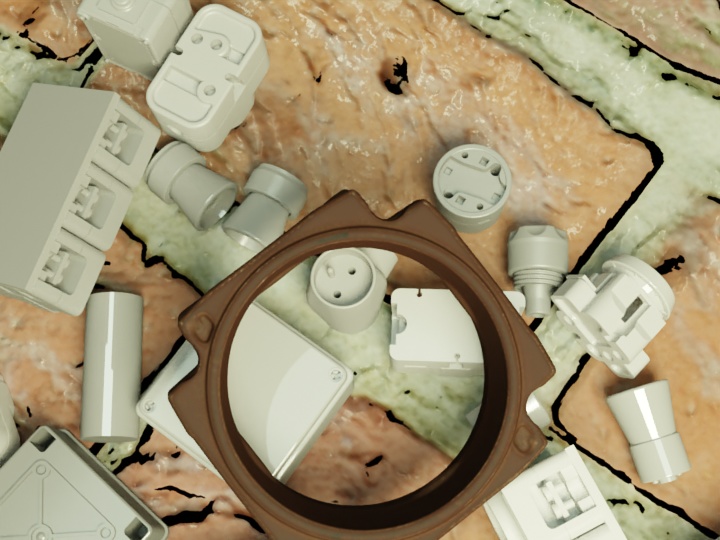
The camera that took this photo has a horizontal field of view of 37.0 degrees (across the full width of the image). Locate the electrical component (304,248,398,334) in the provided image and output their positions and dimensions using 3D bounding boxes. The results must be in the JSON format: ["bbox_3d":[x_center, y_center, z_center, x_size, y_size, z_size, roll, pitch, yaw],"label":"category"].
[{"bbox_3d":[0.000,0.000,0.748,0.044,0.077,0.079,30,78,11],"label":"electrical component"}]

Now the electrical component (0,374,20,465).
[{"bbox_3d":[-0.278,0.094,0.746,0.054,0.059,0.095,-24,75,-4],"label":"electrical component"}]

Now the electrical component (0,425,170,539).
[{"bbox_3d":[-0.205,0.179,0.720,0.109,0.056,0.108,40,80,12],"label":"electrical component"}]

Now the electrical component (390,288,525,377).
[{"bbox_3d":[0.066,0.044,0.743,0.089,0.055,0.050,1,75,3],"label":"electrical component"}]

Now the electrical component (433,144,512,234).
[{"bbox_3d":[0.080,-0.056,0.775,0.055,0.047,0.055,-1,74,3],"label":"electrical component"}]

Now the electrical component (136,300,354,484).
[{"bbox_3d":[-0.076,0.087,0.739,0.109,0.056,0.108,35,79,11],"label":"electrical component"}]

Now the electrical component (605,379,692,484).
[{"bbox_3d":[0.197,0.111,0.726,0.044,0.044,0.065,-17,79,-2],"label":"electrical component"}]

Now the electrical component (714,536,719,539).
[{"bbox_3d":[0.235,0.206,0.686,0.096,0.061,0.061,-30,75,-5],"label":"electrical component"}]

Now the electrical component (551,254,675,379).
[{"bbox_3d":[0.178,0.027,0.740,0.057,0.058,0.078,-44,102,-13],"label":"electrical component"}]

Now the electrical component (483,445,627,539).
[{"bbox_3d":[0.139,0.196,0.680,0.062,0.089,0.150,-27,75,-4],"label":"electrical component"}]

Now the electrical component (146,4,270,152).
[{"bbox_3d":[-0.111,-0.140,0.802,0.054,0.059,0.095,28,78,10],"label":"electrical component"}]

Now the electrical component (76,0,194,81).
[{"bbox_3d":[-0.162,-0.189,0.799,0.062,0.096,0.061,25,77,9],"label":"electrical component"}]

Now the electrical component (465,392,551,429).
[{"bbox_3d":[0.100,0.100,0.735,0.046,0.040,0.040,-35,75,-1],"label":"electrical component"}]

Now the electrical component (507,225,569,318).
[{"bbox_3d":[0.126,0.002,0.759,0.043,0.043,0.062,2,76,3],"label":"electrical component"}]

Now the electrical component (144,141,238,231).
[{"bbox_3d":[-0.124,-0.062,0.789,0.055,0.045,0.045,39,80,12],"label":"electrical component"}]

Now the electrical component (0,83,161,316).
[{"bbox_3d":[-0.215,-0.050,0.770,0.089,0.062,0.150,12,74,34],"label":"electrical component"}]

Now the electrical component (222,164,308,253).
[{"bbox_3d":[-0.068,-0.043,0.781,0.045,0.045,0.055,26,77,10],"label":"electrical component"}]
